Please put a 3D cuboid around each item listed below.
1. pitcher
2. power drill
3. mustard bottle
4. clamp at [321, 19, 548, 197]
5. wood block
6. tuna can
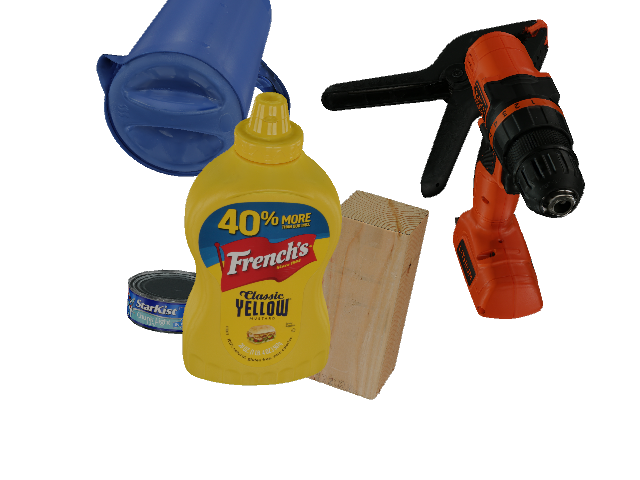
[{"bbox_3d":[-0.110,-0.176,1.068,0.145,0.149,0.242,-8,35,16],"label":"pitcher"},{"bbox_3d":[0.141,-0.032,0.778,0.057,0.188,0.184,-3,42,-4],"label":"power drill"},{"bbox_3d":[-0.036,-0.001,0.661,0.096,0.192,0.058,1,31,-8],"label":"mustard bottle"},{"bbox_3d":[0.126,-0.129,0.954,0.210,0.165,0.036,-28,-38,-9],"label":"clamp"},{"bbox_3d":[0.051,0.061,1.209,0.090,0.206,0.090,17,24,15],"label":"wood block"},{"bbox_3d":[-0.135,0.056,0.983,0.086,0.034,0.086,6,16,-2],"label":"tuna can"}]
